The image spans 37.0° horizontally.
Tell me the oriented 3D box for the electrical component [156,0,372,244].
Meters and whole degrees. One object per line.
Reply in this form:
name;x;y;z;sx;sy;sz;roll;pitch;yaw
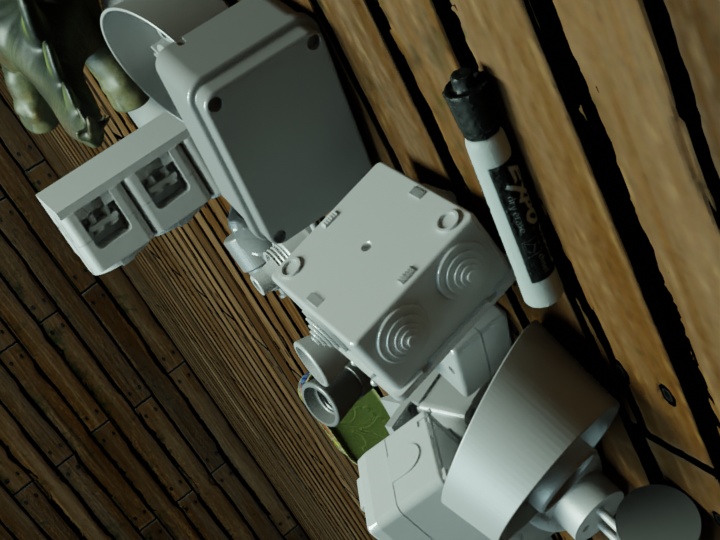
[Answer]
electrical component;-0.048;-0.079;0.575;0.057;0.078;0.113;44;164;44

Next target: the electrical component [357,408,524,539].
electrical component;0.047;0.138;0.604;0.096;0.061;0.061;44;-163;-26

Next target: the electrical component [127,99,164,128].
electrical component;-0.167;-0.128;0.914;0.077;0.043;0.079;45;164;30

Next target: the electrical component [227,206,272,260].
electrical component;-0.080;-0.031;0.870;0.043;0.043;0.062;43;165;35

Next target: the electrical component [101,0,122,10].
electrical component;-0.147;-0.177;0.739;0.078;0.040;0.040;39;160;45

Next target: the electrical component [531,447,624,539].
electrical component;0.119;0.123;0.597;0.079;0.043;0.077;44;163;34

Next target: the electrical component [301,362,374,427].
electrical component;-0.012;0.097;0.911;0.044;0.065;0.044;32;141;30

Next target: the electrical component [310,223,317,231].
electrical component;-0.046;-0.055;0.699;0.077;0.043;0.079;39;161;45

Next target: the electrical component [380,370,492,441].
electrical component;0.056;0.081;0.652;0.064;0.081;0.042;8;138;40

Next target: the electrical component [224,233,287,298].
electrical component;-0.087;-0.010;0.949;0.078;0.040;0.040;57;166;-14

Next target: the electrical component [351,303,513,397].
electrical component;0.030;0.036;0.606;0.083;0.076;0.047;43;163;37

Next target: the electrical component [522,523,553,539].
electrical component;0.095;0.147;0.697;0.061;0.062;0.096;54;166;-3

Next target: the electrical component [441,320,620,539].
electrical component;0.079;0.082;0.525;0.064;0.099;0.099;41;162;21

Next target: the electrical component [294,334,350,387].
electrical component;-0.019;0.060;0.868;0.045;0.055;0.045;49;165;18

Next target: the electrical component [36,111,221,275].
electrical component;-0.154;-0.065;0.803;0.061;0.150;0.089;61;164;-24

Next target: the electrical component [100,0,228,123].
electrical component;-0.105;-0.131;0.663;0.099;0.064;0.099;49;166;17

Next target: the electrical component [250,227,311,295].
electrical component;-0.052;-0.006;0.799;0.043;0.062;0.043;49;166;17

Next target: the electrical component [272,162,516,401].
electrical component;0.015;0.002;0.530;0.100;0.099;0.048;36;171;50
